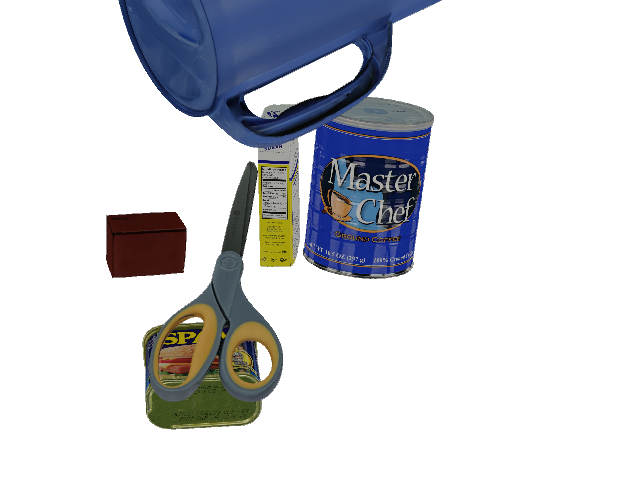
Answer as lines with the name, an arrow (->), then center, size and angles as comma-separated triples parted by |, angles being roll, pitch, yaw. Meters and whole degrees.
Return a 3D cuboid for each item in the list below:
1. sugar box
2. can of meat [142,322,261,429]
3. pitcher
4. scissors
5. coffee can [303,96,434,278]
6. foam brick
sugar box -> -0.050, -0.066, 1.272 | 0.048, 0.176, 0.093 | 0, 23, 5
can of meat -> -0.102, 0.116, 0.918 | 0.102, 0.057, 0.084 | -3, 28, -7
pitcher -> -0.009, -0.181, 0.766 | 0.242, 0.149, 0.145 | -26, 41, -26
scissors -> -0.049, 0.031, 0.738 | 0.096, 0.201, 0.016 | 21, -34, 11
coffee can -> 0.041, -0.049, 0.954 | 0.103, 0.140, 0.103 | 5, 19, -2
foam brick -> -0.184, 0.004, 1.124 | 0.078, 0.051, 0.053 | -4, 23, -17
